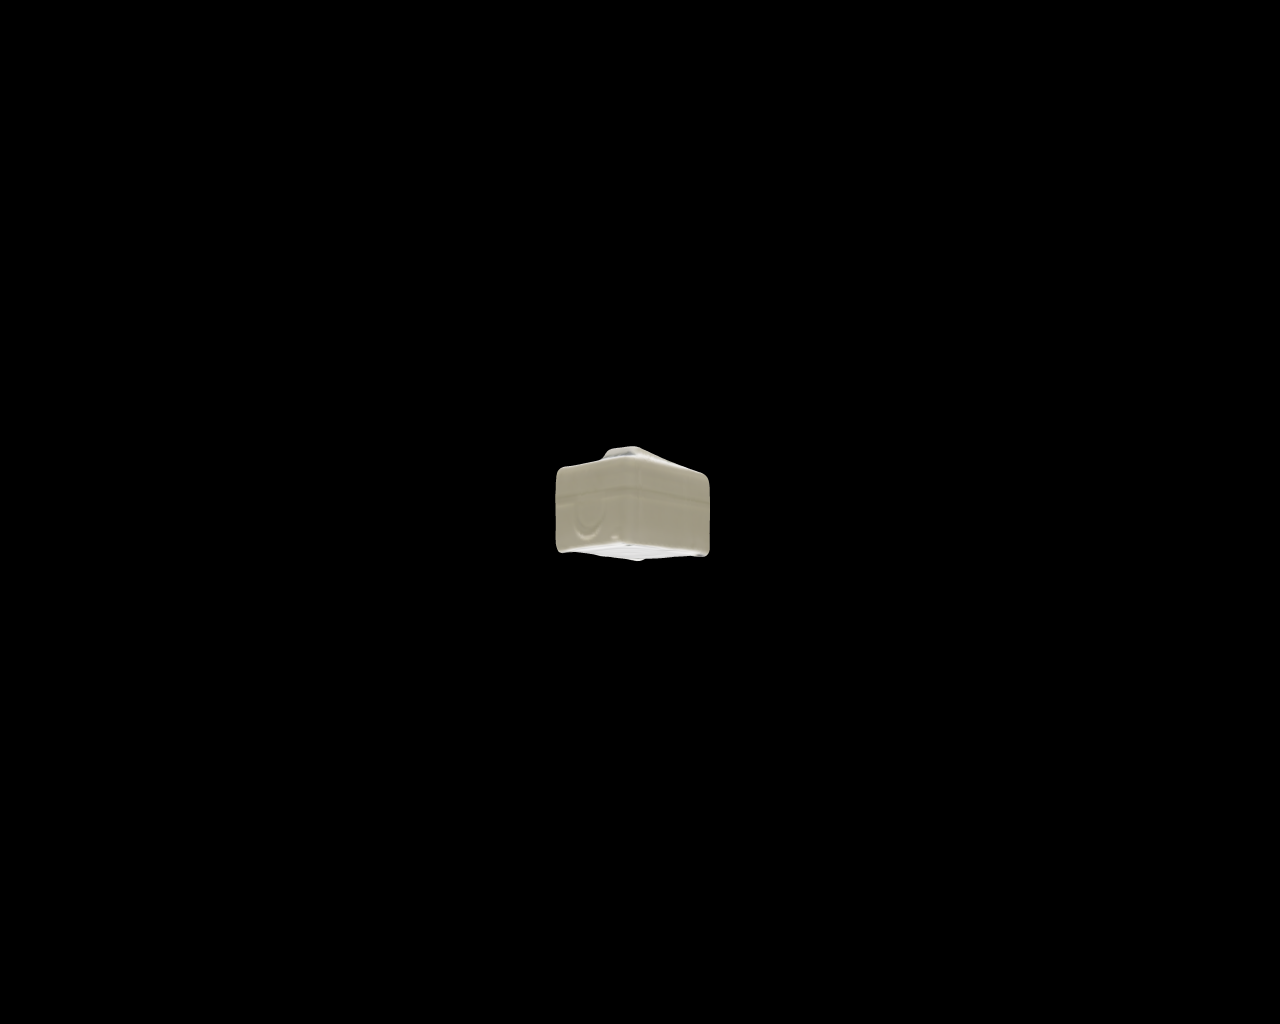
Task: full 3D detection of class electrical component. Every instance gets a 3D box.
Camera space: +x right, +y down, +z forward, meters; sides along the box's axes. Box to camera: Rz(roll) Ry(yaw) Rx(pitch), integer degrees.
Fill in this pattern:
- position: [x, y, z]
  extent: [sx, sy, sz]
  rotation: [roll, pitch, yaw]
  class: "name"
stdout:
- position: [0.001, -0.003, 0.650]
  extent: [0.061, 0.061, 0.096]
  rotation: [-7, -11, 39]
  class: "electrical component"
